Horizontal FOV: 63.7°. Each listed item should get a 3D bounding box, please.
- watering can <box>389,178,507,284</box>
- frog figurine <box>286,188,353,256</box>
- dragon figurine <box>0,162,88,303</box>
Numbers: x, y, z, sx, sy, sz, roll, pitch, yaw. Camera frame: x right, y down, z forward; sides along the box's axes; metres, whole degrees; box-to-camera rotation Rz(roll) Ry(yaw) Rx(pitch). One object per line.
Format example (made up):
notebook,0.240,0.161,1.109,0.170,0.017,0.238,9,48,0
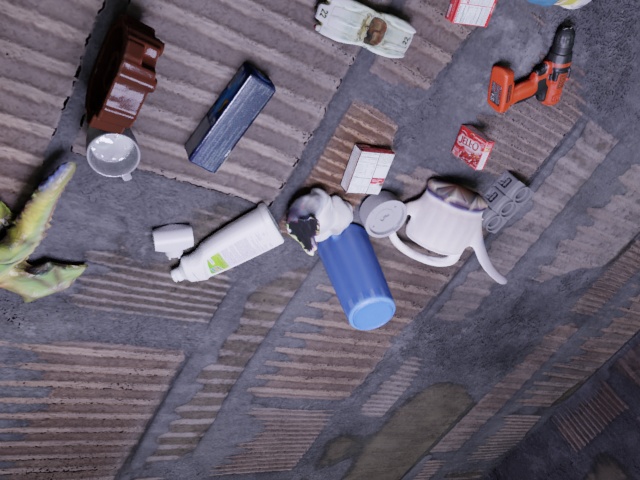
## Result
watering can,0.343,-0.022,1.279,0.347,0.106,0.220,19,117,-4
frog figurine,0.004,-0.058,1.155,0.162,0.123,0.134,-43,137,-40
dragon figurine,-0.544,0.027,0.957,0.409,0.124,0.239,-32,152,4
